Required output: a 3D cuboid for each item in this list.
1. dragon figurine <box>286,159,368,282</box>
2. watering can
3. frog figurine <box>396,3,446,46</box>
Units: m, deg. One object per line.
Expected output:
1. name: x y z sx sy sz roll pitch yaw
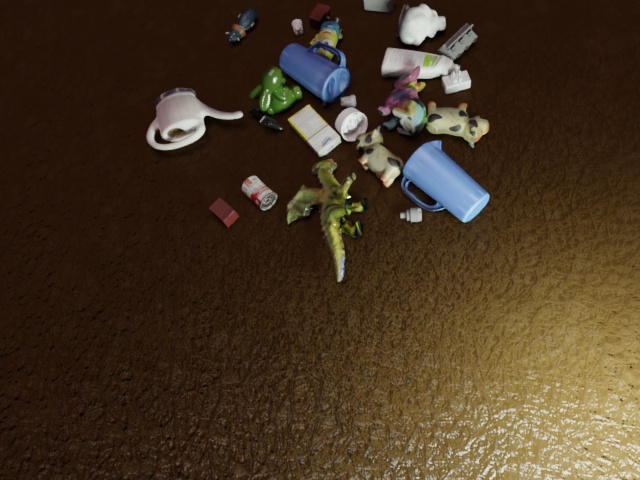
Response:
1. dragon figurine: 0.005 -0.079 1.574 0.242 0.120 0.417 2 65 31
2. watering can: -0.448 -0.436 1.796 0.347 0.102 0.228 -21 64 3
3. frog figurine: 0.349 -0.734 1.766 0.160 0.124 0.136 16 105 8
